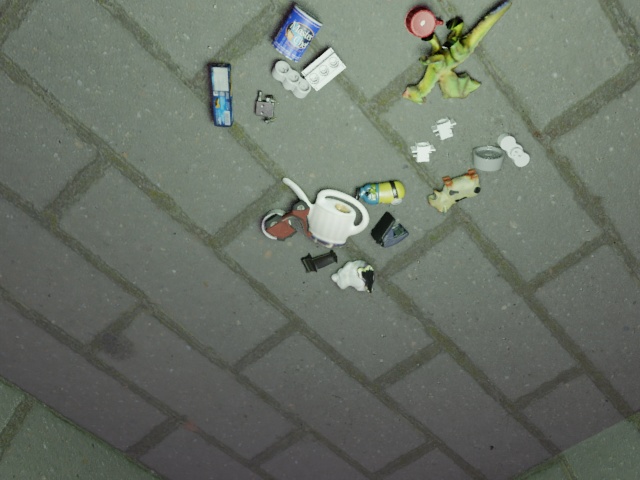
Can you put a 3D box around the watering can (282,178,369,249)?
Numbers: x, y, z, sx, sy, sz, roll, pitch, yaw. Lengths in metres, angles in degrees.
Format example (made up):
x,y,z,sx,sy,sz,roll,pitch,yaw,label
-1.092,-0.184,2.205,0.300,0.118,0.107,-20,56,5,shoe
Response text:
x,y,z,sx,sy,sz,roll,pitch,yaw,label
0.006,-0.096,1.903,0.348,0.106,0.220,21,120,5,watering can

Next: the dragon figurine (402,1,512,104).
x,y,z,sx,sy,sz,roll,pitch,yaw,label
0.451,-0.573,1.672,0.408,0.125,0.238,-24,134,13,dragon figurine

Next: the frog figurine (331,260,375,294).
x,y,z,sx,sy,sz,roll,pitch,yaw,label
0.133,0.146,2.044,0.159,0.125,0.135,-6,137,44,frog figurine
